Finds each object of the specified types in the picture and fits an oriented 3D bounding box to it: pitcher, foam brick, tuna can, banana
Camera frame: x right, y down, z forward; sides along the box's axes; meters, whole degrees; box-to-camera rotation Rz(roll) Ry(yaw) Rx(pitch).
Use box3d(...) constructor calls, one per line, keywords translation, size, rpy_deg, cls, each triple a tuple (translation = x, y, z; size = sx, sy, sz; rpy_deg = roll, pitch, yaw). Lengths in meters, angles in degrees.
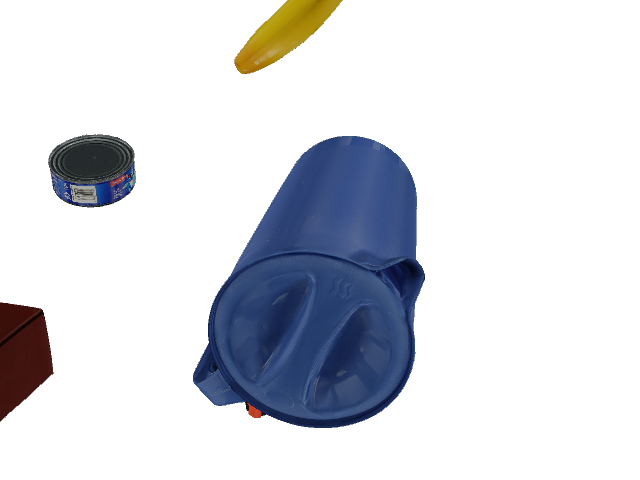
box3d(translation=(0.001, 0.020, 0.779), size=(0.149, 0.145, 0.242), rpy_deg=(8, 27, 5), cls="pitcher")
box3d(translation=(-0.224, 0.082, 0.711), size=(0.053, 0.051, 0.078), rpy_deg=(7, 29, 23), cls="foam brick")
box3d(translation=(-0.231, -0.071, 1.085), size=(0.086, 0.034, 0.086), rpy_deg=(1, 39, -1), cls="tuna can")
box3d(translation=(-0.010, -0.210, 0.927), size=(0.070, 0.037, 0.197), rpy_deg=(-17, 34, 39), cls="banana")

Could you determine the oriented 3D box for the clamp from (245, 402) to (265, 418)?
box3d(translation=(-0.031, 0.101, 0.996), size=(0.120, 0.039, 0.171), rpy_deg=(17, 30, 28), cls="clamp")
